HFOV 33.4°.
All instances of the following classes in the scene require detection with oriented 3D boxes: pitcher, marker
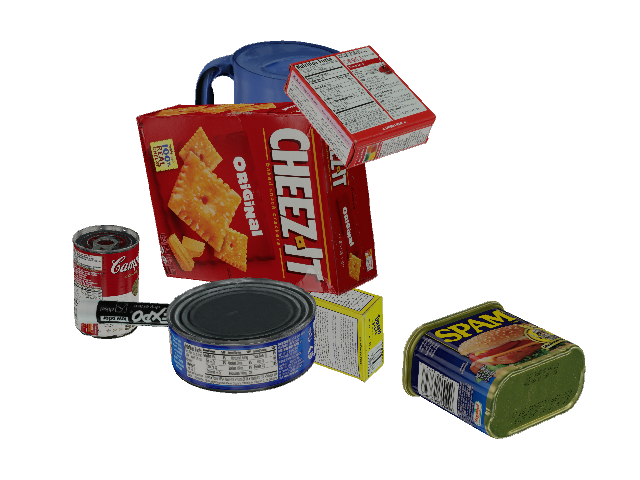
[{"bbox_3d":[-0.050,-0.098,1.215,0.144,0.243,0.149,-21,38,-40],"label":"pitcher"},{"bbox_3d":[-0.122,0.056,0.801,0.121,0.020,0.020,2,0,8],"label":"marker"}]

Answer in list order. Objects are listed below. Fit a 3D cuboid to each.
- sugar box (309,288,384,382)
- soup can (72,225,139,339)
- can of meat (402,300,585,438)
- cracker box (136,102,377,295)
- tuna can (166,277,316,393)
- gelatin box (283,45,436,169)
[{"bbox_3d":[-0.016,0.082,1.161,0.176,0.093,0.048,19,38,31],"label":"sugar box"},{"bbox_3d":[-0.224,0.043,1.115,0.068,0.102,0.068,4,23,-2],"label":"soup can"},{"bbox_3d":[0.123,0.090,0.749,0.101,0.057,0.084,-14,27,-35],"label":"can of meat"},{"bbox_3d":[-0.062,-0.042,0.980,0.214,0.164,0.071,4,19,37],"label":"cracker box"},{"bbox_3d":[-0.044,0.053,0.613,0.086,0.034,0.086,-2,21,1],"label":"tuna can"},{"bbox_3d":[0.027,-0.098,0.769,0.073,0.089,0.030,-20,-34,-30],"label":"gelatin box"}]
